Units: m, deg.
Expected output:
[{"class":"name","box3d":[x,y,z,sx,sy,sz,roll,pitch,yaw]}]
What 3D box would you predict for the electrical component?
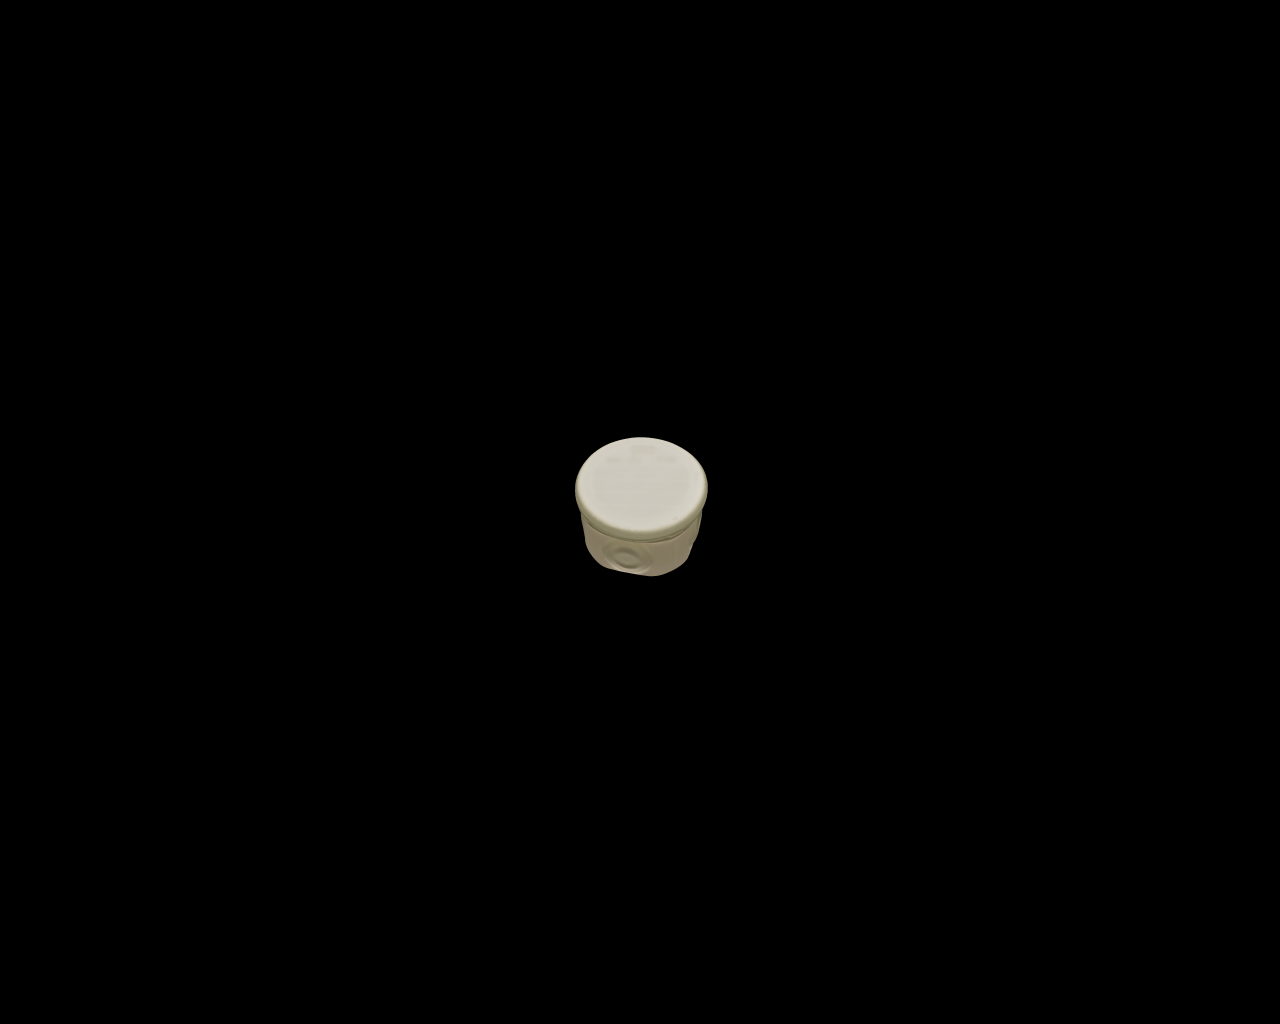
[{"class":"electrical component","box3d":[0.001,-0.003,0.650,0.080,0.080,0.050,0,-40,0]}]
